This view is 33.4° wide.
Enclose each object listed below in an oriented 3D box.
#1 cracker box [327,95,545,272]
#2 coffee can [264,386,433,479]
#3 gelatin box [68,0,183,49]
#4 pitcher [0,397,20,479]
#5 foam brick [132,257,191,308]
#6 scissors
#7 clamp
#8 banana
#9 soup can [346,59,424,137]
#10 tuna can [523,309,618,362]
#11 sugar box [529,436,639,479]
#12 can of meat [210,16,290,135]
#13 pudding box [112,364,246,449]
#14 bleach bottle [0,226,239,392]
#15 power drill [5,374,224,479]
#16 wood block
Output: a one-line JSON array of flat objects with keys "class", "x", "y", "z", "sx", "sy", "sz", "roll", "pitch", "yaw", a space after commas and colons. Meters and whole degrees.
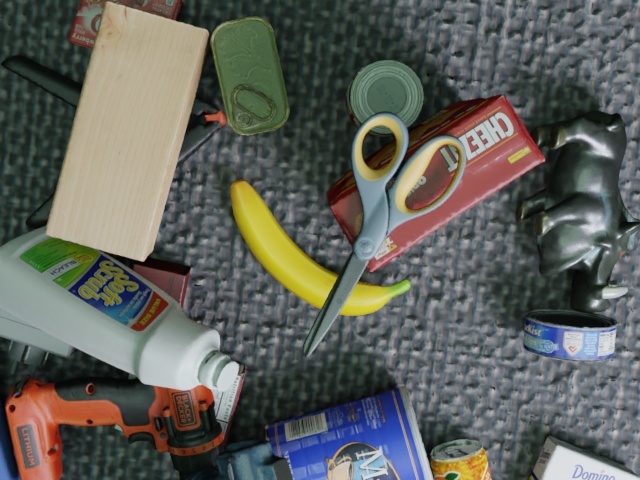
[{"class": "cracker box", "x": 0.088, "y": -0.056, "z": 0.927, "sx": 0.164, "sy": 0.213, "sz": 0.072, "roll": -33, "pitch": 95, "yaw": 3}, {"class": "coffee can", "x": 0.028, "y": 0.206, "z": 1.008, "sx": 0.140, "sy": 0.103, "sz": 0.103, "roll": -16, "pitch": 95, "yaw": 2}, {"class": "gelatin box", "x": -0.182, "y": -0.206, "z": 1.004, "sx": 0.089, "sy": 0.030, "sz": 0.073, "roll": 19, "pitch": 95, "yaw": -2}, {"class": "pitcher", "x": -0.357, "y": 0.219, "z": 0.996, "sx": 0.145, "sy": 0.149, "sz": 0.243, "roll": -9, "pitch": 92, "yaw": 28}, {"class": "foam brick", "x": -0.157, "y": 0.061, "z": 1.020, "sx": 0.053, "sy": 0.051, "sz": 0.078, "roll": 13, "pitch": 96, "yaw": -4}, {"class": "scissors", "x": 0.026, "y": -0.014, "z": 0.815, "sx": 0.096, "sy": 0.016, "sz": 0.202, "roll": 44, "pitch": 94, "yaw": 0}, {"class": "clamp", "x": -0.194, "y": -0.093, "z": 1.012, "sx": 0.210, "sy": 0.036, "sz": 0.164, "roll": -1, "pitch": 96, "yaw": 0}, {"class": "banana", "x": -0.013, "y": 0.019, "z": 1.024, "sx": 0.198, "sy": 0.037, "sz": 0.069, "roll": 31, "pitch": 88, "yaw": -3}, {"class": "soup can", "x": 0.058, "y": -0.129, "z": 0.976, "sx": 0.068, "sy": 0.102, "sz": 0.068, "roll": 0, "pitch": 95, "yaw": 0}, {"class": "tuna can", "x": 0.235, "y": 0.089, "z": 1.006, "sx": 0.086, "sy": 0.086, "sz": 0.034, "roll": 3, "pitch": 97, "yaw": -1}, {"class": "sugar box", "x": 0.235, "y": 0.291, "z": 1.047, "sx": 0.093, "sy": 0.048, "sz": 0.176, "roll": 23, "pitch": 92, "yaw": -3}, {"class": "can of meat", "x": -0.062, "y": -0.148, "z": 0.983, "sx": 0.057, "sy": 0.084, "sz": 0.102, "roll": -12, "pitch": 95, "yaw": 0}, {"class": "pudding box", "x": -0.136, "y": 0.153, "z": 1.035, "sx": 0.113, "sy": 0.039, "sz": 0.090, "roll": 15, "pitch": 96, "yaw": -4}, {"class": "bleach bottle", "x": -0.173, "y": 0.065, "z": 0.938, "sx": 0.251, "sy": 0.102, "sz": 0.068, "roll": 23, "pitch": 121, "yaw": 27}, {"class": "power drill", "x": -0.185, "y": 0.183, "z": 0.990, "sx": 0.187, "sy": 0.057, "sz": 0.184, "roll": -10, "pitch": 101, "yaw": -1}, {"class": "wood block", "x": -0.169, "y": -0.096, "z": 0.948, "sx": 0.090, "sy": 0.090, "sz": 0.206, "roll": 15, "pitch": 96, "yaw": -5}]
